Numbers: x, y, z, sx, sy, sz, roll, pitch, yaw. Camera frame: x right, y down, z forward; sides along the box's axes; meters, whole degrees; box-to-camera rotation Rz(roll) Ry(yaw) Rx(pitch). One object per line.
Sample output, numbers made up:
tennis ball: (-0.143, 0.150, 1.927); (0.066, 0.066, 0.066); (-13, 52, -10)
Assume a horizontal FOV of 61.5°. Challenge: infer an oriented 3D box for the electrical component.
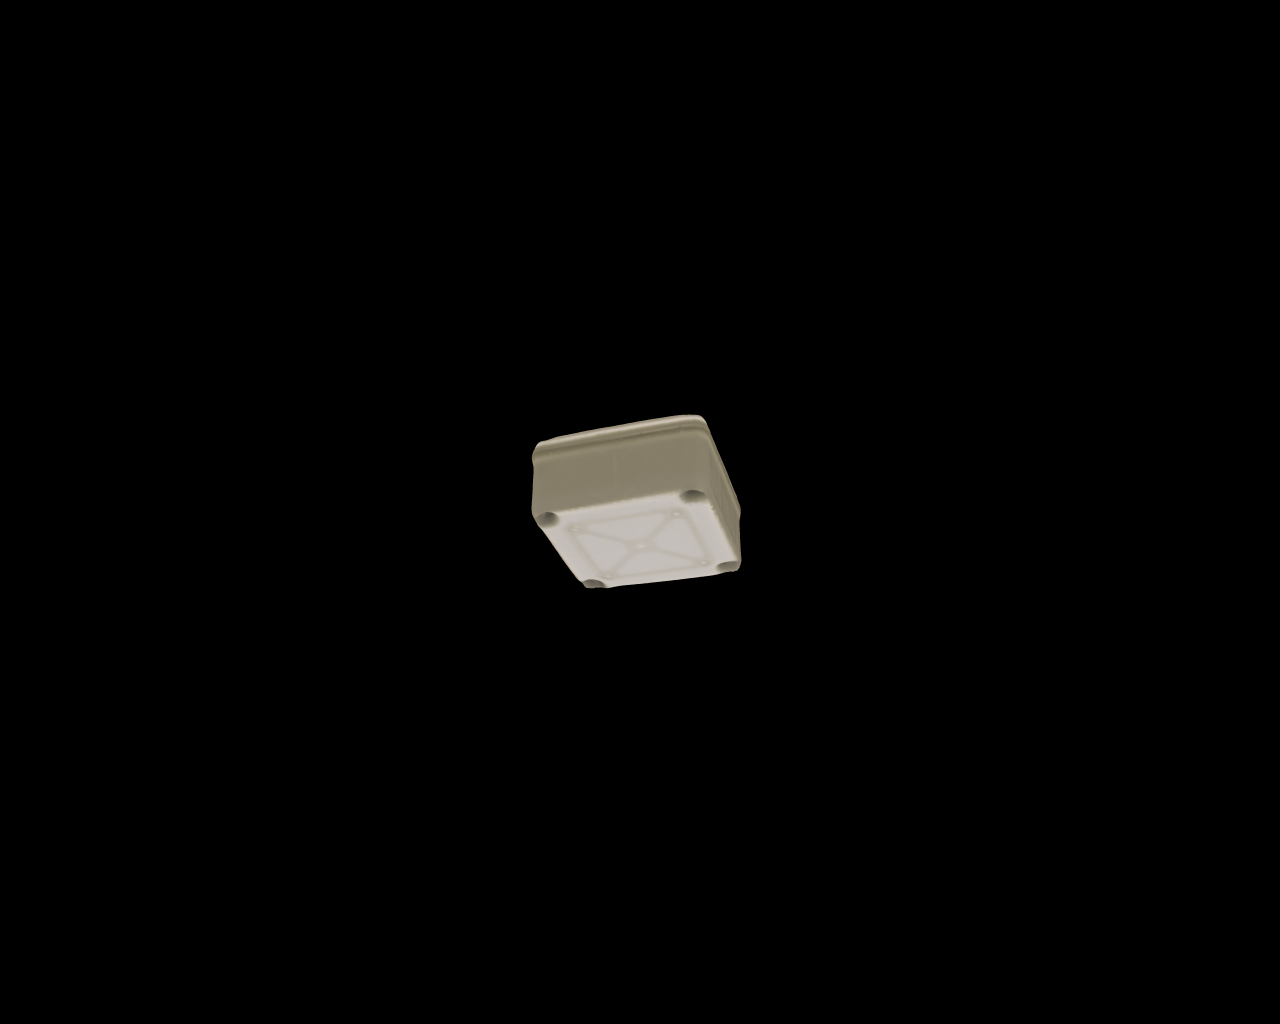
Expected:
electrical component: (0.001, -0.003, 0.650); (0.109, 0.056, 0.108); (-8, -32, 14)
